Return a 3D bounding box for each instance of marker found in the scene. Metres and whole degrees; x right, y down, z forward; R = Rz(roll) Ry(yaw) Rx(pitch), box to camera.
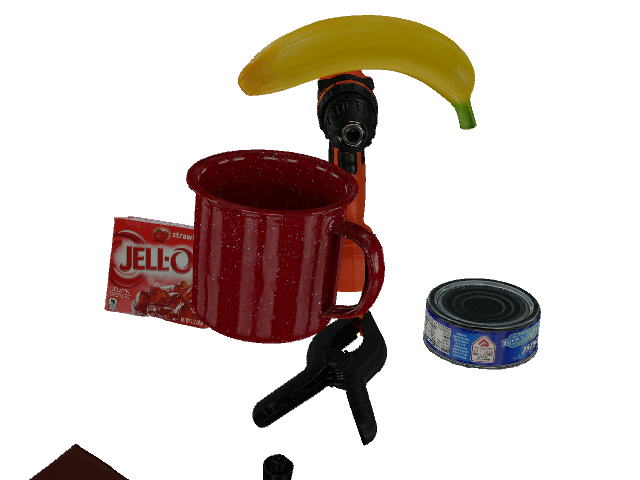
[{"bbox_3d":[-0.031,0.184,0.682,0.020,0.121,0.020,5,32,-3],"label":"marker"}]

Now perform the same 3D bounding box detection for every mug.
[{"bbox_3d":[-0.018,0.007,0.583,0.117,0.081,0.093,17,26,23],"label":"mug"}]

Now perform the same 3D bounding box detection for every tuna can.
[{"bbox_3d":[0.120,0.060,0.793,0.086,0.034,0.086,1,24,-1],"label":"tuna can"}]

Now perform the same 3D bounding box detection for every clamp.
[{"bbox_3d":[0.025,0.130,1.024,0.120,0.039,0.171,16,46,24],"label":"clamp"}]

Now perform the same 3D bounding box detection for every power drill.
[{"bbox_3d":[0.026,-0.053,0.947,0.057,0.188,0.184,-1,22,1],"label":"power drill"}]

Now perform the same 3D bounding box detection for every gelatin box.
[{"bbox_3d":[-0.117,0.023,0.810,0.089,0.073,0.030,9,5,19],"label":"gelatin box"}]

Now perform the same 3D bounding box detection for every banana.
[{"bbox_3d":[0.037,-0.123,0.744,0.197,0.069,0.037,5,0,-28],"label":"banana"}]

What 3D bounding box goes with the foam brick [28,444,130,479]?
[{"bbox_3d":[-0.093,0.136,0.451,0.078,0.051,0.052,24,45,31],"label":"foam brick"}]
